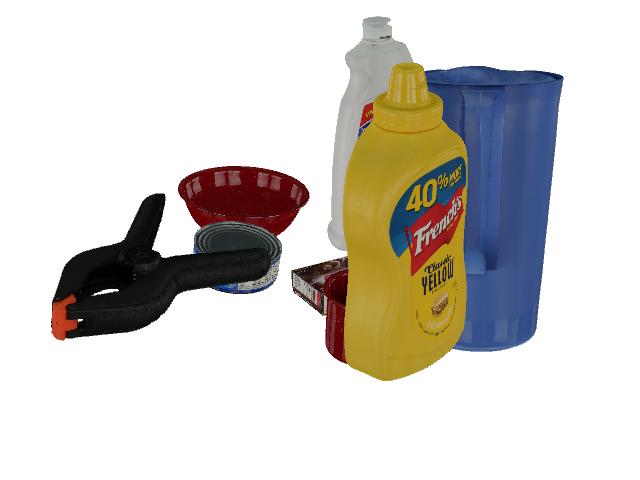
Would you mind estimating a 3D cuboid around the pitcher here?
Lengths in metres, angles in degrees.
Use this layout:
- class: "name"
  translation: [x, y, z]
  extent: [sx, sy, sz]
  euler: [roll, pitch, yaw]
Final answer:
- class: "pitcher"
  translation: [0.138, -0.028, 0.932]
  extent: [0.149, 0.243, 0.145]
  euler: [-11, 18, -35]

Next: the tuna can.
- class: "tuna can"
  translation: [-0.082, 0.016, 1.037]
  extent: [0.086, 0.034, 0.086]
  euler: [7, 29, -4]

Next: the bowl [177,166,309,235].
- class: "bowl"
  translation: [-0.096, -0.038, 1.317]
  extent: [0.162, 0.055, 0.162]
  euler: [4, 25, -2]

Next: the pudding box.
- class: "pudding box"
  translation: [0.029, 0.059, 1.471]
  extent: [0.113, 0.039, 0.090]
  euler: [-16, 26, -25]

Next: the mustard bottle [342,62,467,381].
- class: "mustard bottle"
  translation: [0.053, -0.015, 0.656]
  extent: [0.058, 0.192, 0.096]
  euler: [21, 35, 38]

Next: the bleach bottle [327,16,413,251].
- class: "bleach bottle"
  translation: [0.055, -0.116, 1.165]
  extent: [0.102, 0.251, 0.068]
  euler: [-7, 25, -9]

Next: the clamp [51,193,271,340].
- class: "clamp"
  translation: [-0.133, 0.017, 0.774]
  extent: [0.120, 0.039, 0.171]
  euler: [29, 35, 35]

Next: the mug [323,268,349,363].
- class: "mug"
  translation: [0.056, 0.094, 1.212]
  extent: [0.117, 0.081, 0.093]
  euler: [26, 37, 35]
